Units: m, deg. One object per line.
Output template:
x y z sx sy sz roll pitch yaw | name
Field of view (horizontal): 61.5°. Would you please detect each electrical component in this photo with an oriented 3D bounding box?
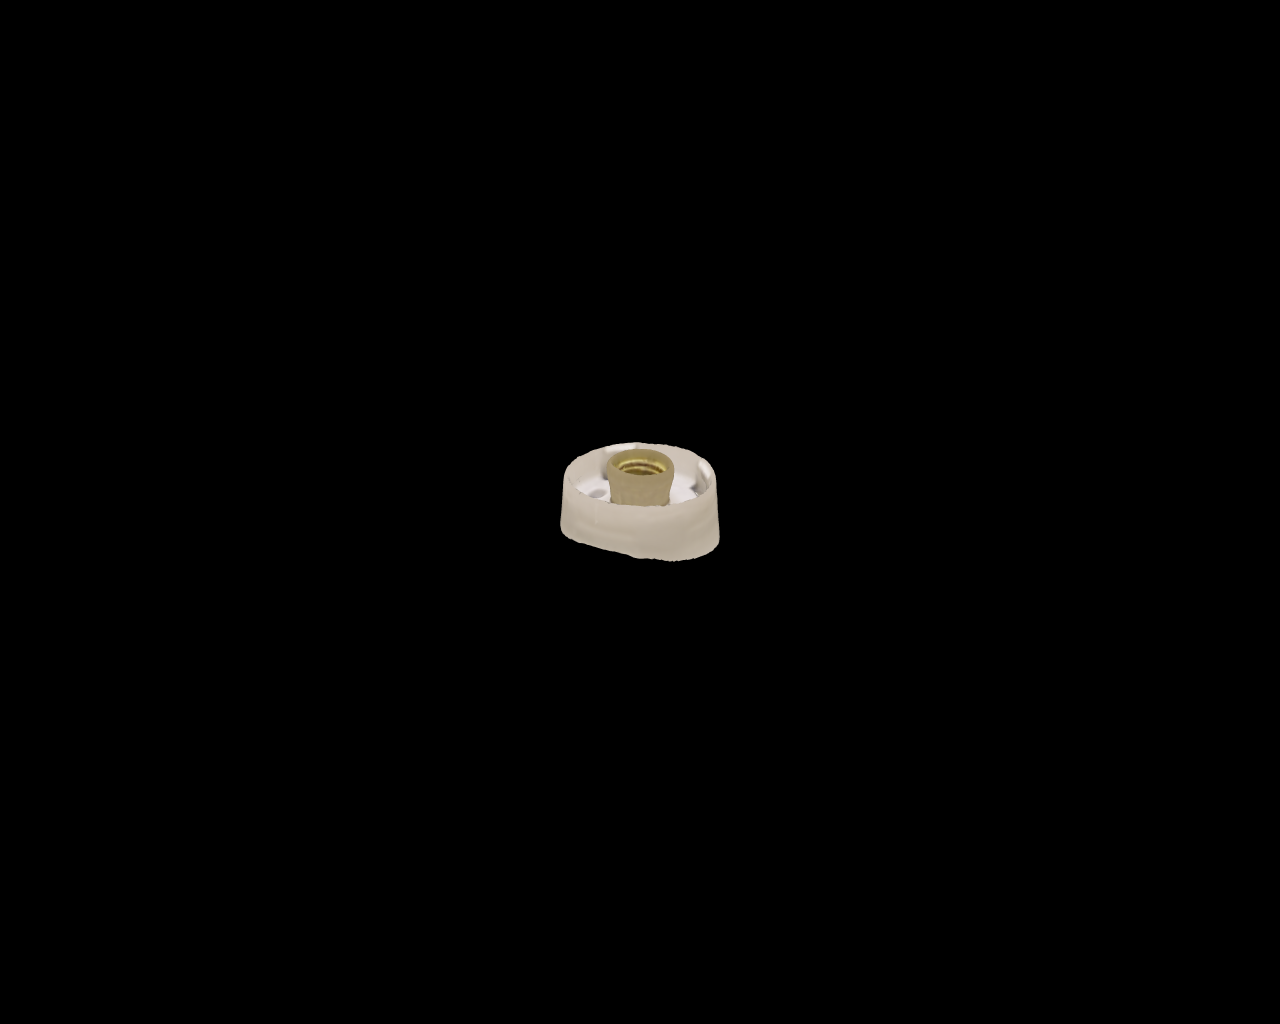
0.001 -0.003 0.650 0.099 0.064 0.099 0 28 0 | electrical component
